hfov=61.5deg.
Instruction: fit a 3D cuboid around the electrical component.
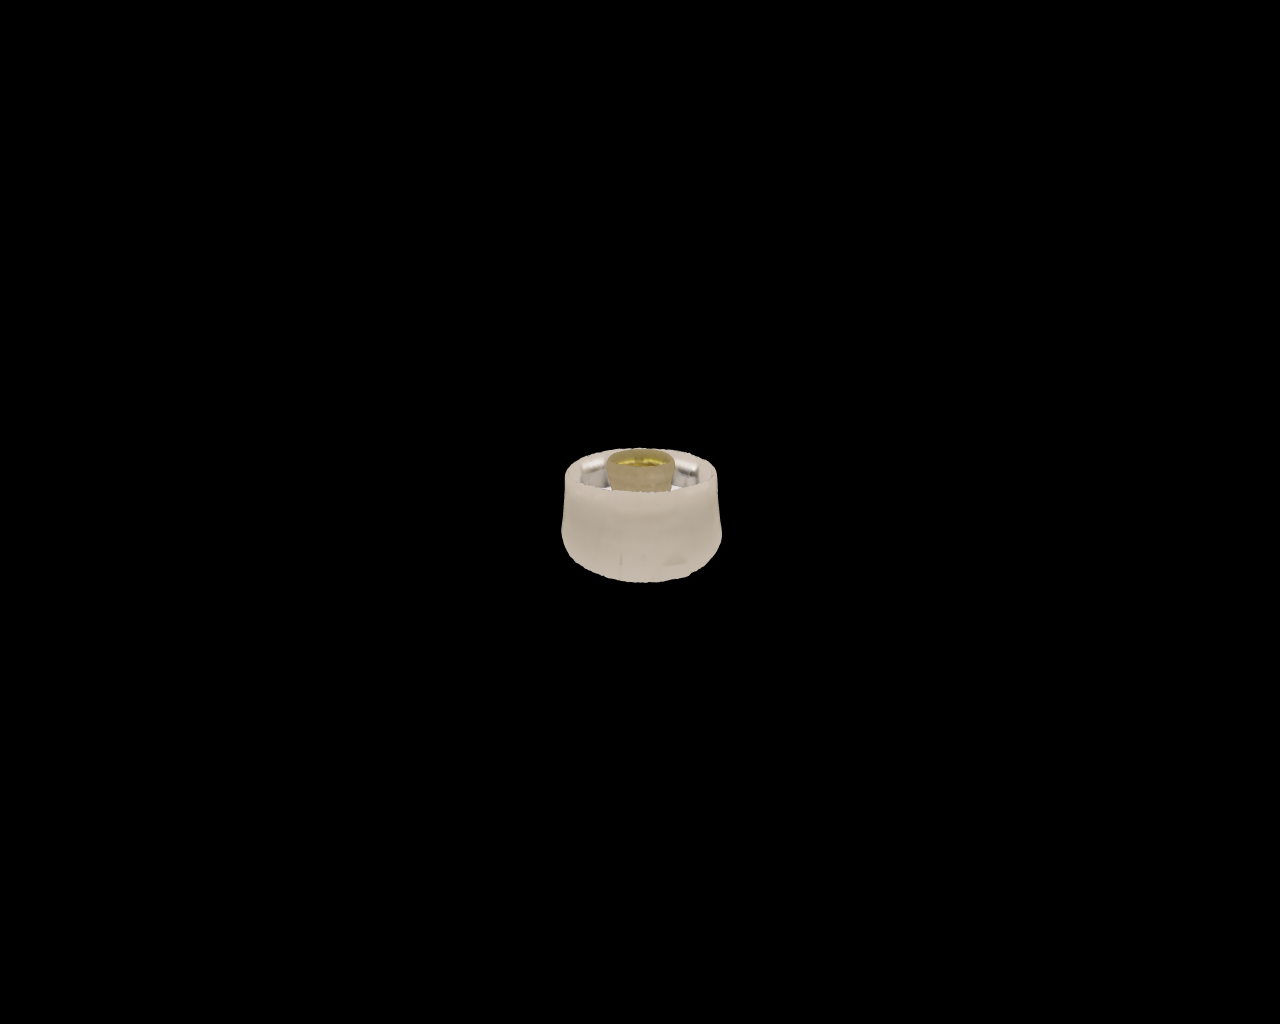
[{"bbox_3d":[0.001,-0.003,0.650,0.099,0.064,0.099,0,19,0],"label":"electrical component"}]
